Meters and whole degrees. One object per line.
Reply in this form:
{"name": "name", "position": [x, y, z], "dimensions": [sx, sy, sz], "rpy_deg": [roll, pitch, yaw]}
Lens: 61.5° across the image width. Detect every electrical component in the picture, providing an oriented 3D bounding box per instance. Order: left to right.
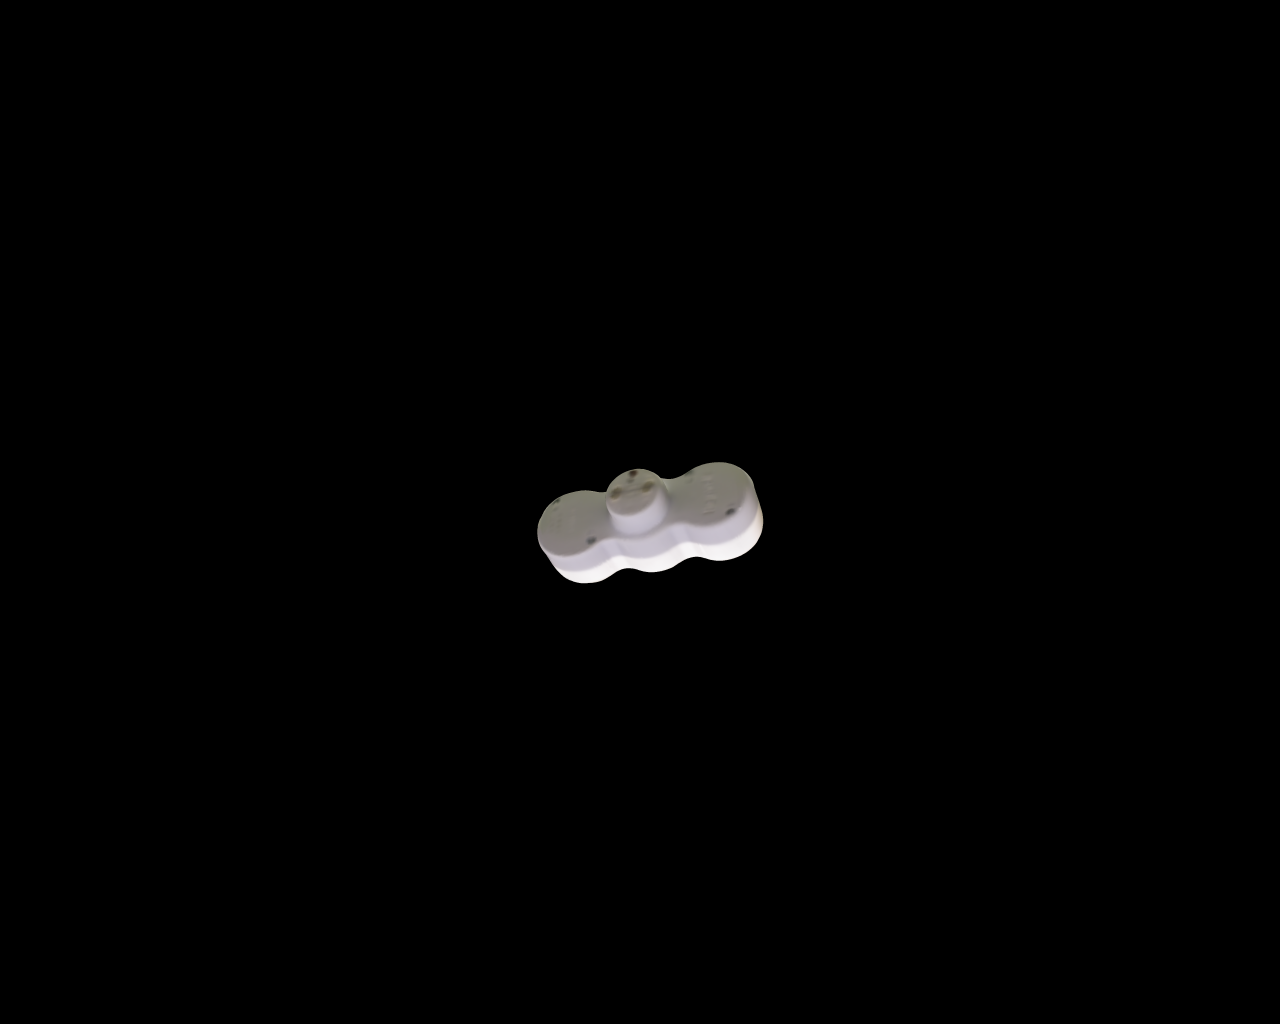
{"name": "electrical component", "position": [0.001, -0.003, 0.650], "dimensions": [0.138, 0.052, 0.073], "rpy_deg": [-11, -39, 13]}
